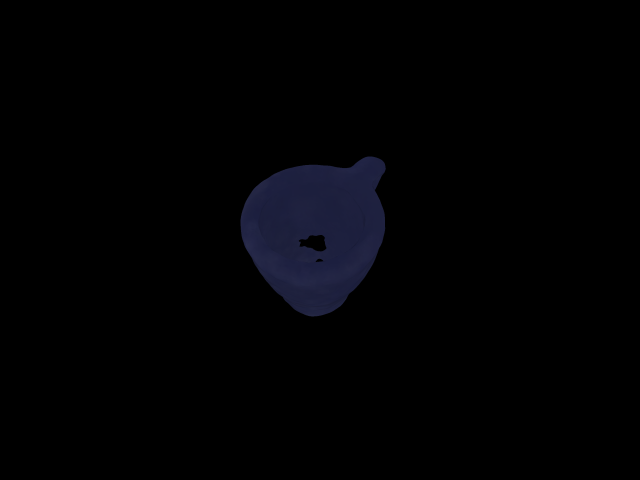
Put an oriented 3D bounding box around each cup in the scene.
[{"bbox_3d":[0.004,0.001,0.400,0.091,0.095,0.118,33,62,21],"label":"cup"}]
